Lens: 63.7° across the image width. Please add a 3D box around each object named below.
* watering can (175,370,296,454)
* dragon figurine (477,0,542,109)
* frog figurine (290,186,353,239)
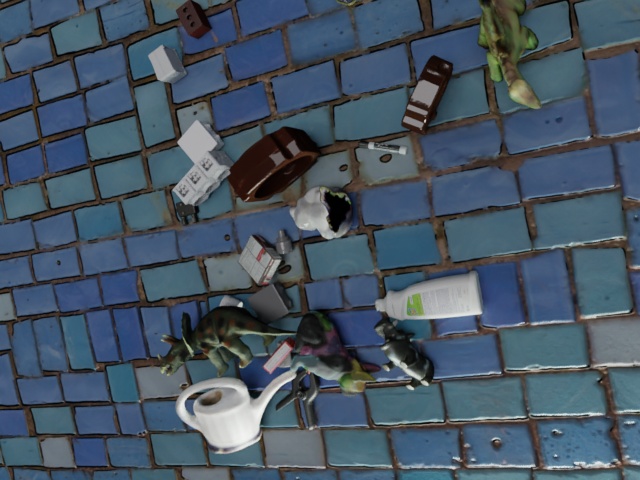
[{"bbox_3d":[-0.213,0.459,1.389,0.347,0.106,0.221,-11,113,6],"label":"watering can"},{"bbox_3d":[0.361,-0.454,1.042,0.121,0.245,0.410,-20,92,25],"label":"dragon figurine"},{"bbox_3d":[0.004,-0.065,1.294,0.158,0.124,0.137,-21,101,56],"label":"frog figurine"}]
